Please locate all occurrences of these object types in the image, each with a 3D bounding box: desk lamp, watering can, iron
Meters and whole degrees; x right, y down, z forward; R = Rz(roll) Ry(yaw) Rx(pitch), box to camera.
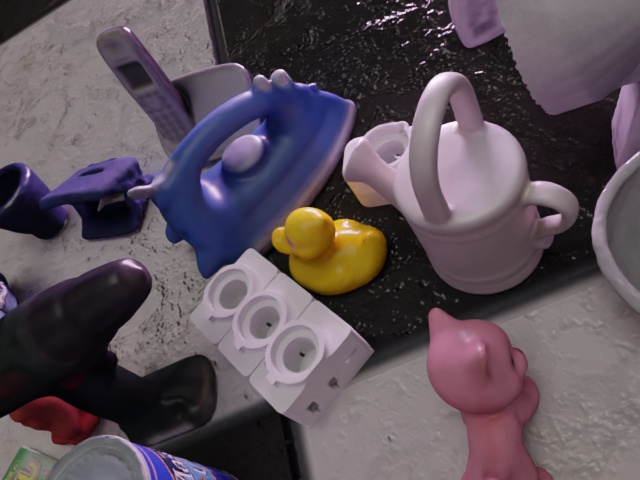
[{"bbox_3d":[0.244,-0.137,0.408,0.202,0.214,0.118,-5,59,26],"label":"desk lamp"},{"bbox_3d":[0.100,-0.041,0.438,0.172,0.195,0.101,-9,57,24],"label":"watering can"},{"bbox_3d":[-0.075,-0.093,0.599,0.258,0.142,0.118,-49,51,-6],"label":"iron"}]

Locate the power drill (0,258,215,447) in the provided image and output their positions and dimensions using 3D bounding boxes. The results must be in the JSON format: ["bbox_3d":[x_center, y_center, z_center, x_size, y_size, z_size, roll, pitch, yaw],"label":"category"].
[{"bbox_3d":[-0.185,0.109,0.489,0.229,0.209,0.075,-25,52,13],"label":"power drill"}]

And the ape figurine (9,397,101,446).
[{"bbox_3d":[-0.268,0.170,0.571,0.077,0.092,0.076,32,79,38],"label":"ape figurine"}]

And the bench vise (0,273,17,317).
[{"bbox_3d":[-0.412,0.053,0.639,0.206,0.220,0.121,14,68,34],"label":"bench vise"}]

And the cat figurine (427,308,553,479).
[{"bbox_3d":[0.110,0.111,0.387,0.067,0.118,0.128,-14,55,21],"label":"cat figurine"}]

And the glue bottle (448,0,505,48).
[{"bbox_3d":[0.156,-0.276,0.569,0.078,0.174,0.037,-24,52,14],"label":"glue bottle"}]

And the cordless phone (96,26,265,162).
[{"bbox_3d":[-0.157,-0.177,0.668,0.147,0.186,0.094,-12,56,22],"label":"cordless phone"}]

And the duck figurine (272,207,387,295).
[{"bbox_3d":[0.005,0.002,0.533,0.104,0.086,0.077,-7,58,25],"label":"duck figurine"}]

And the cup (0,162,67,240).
[{"bbox_3d":[-0.404,-0.038,0.773,0.117,0.095,0.091,-19,54,17],"label":"cup"}]

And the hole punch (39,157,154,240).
[{"bbox_3d":[-0.283,-0.064,0.726,0.108,0.091,0.101,-8,58,24],"label":"hole punch"}]

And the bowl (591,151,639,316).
[{"bbox_3d":[0.277,0.007,0.390,0.167,0.075,0.167,-14,56,21],"label":"bowl"}]
